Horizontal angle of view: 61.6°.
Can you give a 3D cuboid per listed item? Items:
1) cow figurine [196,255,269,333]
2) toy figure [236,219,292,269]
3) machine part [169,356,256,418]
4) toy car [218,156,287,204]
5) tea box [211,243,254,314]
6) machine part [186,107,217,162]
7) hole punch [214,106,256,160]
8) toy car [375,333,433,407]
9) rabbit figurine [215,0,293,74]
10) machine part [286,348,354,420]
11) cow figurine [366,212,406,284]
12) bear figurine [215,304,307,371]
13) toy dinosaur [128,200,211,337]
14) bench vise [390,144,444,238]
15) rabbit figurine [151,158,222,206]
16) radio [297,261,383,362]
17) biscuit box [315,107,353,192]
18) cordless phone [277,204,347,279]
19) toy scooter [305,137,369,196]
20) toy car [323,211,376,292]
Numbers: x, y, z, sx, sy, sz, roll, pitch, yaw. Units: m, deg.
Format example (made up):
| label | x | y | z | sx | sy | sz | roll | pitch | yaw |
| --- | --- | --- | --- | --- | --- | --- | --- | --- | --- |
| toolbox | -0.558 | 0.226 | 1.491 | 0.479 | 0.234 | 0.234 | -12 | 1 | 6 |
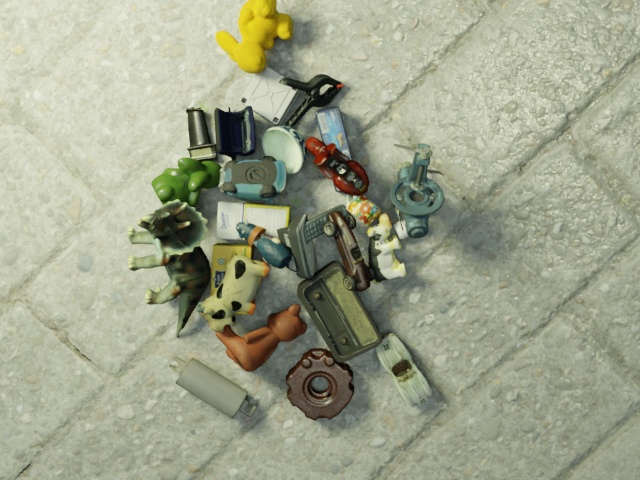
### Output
| label | x | y | z | sx | sy | sz | roll | pitch | yaw |
| --- | --- | --- | --- | --- | --- | --- | --- | --- | --- |
| cow figurine | -0.209 | 0.128 | 1.260 | 0.127 | 0.085 | 0.194 | 21 | 97 | -10 |
| toy figure | -0.137 | 0.008 | 1.276 | 0.155 | 0.057 | 0.064 | 39 | 88 | 19 |
| machine part | -0.272 | 0.372 | 1.353 | 0.243 | 0.079 | 0.079 | 34 | 94 | -4 |
| toy car | -0.158 | -0.132 | 1.293 | 0.162 | 0.102 | 0.109 | -4 | 62 | 0 |
| tea box | -0.217 | 0.094 | 1.333 | 0.098 | 0.068 | 0.169 | 2 | 96 | -1 |
| machine part | -0.297 | -0.257 | 1.319 | 0.084 | 0.039 | 0.138 | -11 | 97 | 9 |
| hole punch | -0.190 | -0.256 | 1.277 | 0.092 | 0.116 | 0.142 | -6 | 93 | 7 |
| toy car | 0.211 | 0.330 | 1.358 | 0.073 | 0.056 | 0.201 | -32 | 94 | 2 |
| rabbit figurine | -0.160 | -0.464 | 1.243 | 0.163 | 0.121 | 0.173 | 1 | 75 | 21 |
| machine part | 0.000 | 0.368 | 1.363 | 0.179 | 0.056 | 0.179 | 0 | 97 | 0 |
| cow figurine | 0.151 | 0.021 | 1.329 | 0.098 | 0.068 | 0.167 | -16 | 94 | 7 |
| bear figurine | -0.138 | 0.228 | 1.333 | 0.196 | 0.120 | 0.132 | -42 | 49 | -21 |
| toy dinosaur | -0.328 | 0.063 | 1.267 | 0.192 | 0.131 | 0.404 | -13 | 131 | 3 |
| bench vise | 0.221 | -0.134 | 1.224 | 0.129 | 0.240 | 0.224 | 8 | 53 | 6 |
| rabbit figurine | -0.312 | -0.145 | 1.285 | 0.170 | 0.159 | 0.121 | -30 | 85 | -13 |
| radio | 0.045 | 0.179 | 1.336 | 0.131 | 0.073 | 0.229 | -30 | 94 | 2 |
| biscuit box | 0.041 | -0.219 | 1.308 | 0.059 | 0.063 | 0.202 | -15 | 94 | 2 |
| cordless phone | -0.002 | -0.003 | 1.319 | 0.184 | 0.089 | 0.146 | -27 | 119 | -29 |
| toy scooter | 0.039 | -0.168 | 1.214 | 0.184 | 0.135 | 0.075 | 41 | 93 | -4 |
| toy car | 0.074 | 0.026 | 1.288 | 0.089 | 0.053 | 0.202 | -18 | 88 | -41 |
